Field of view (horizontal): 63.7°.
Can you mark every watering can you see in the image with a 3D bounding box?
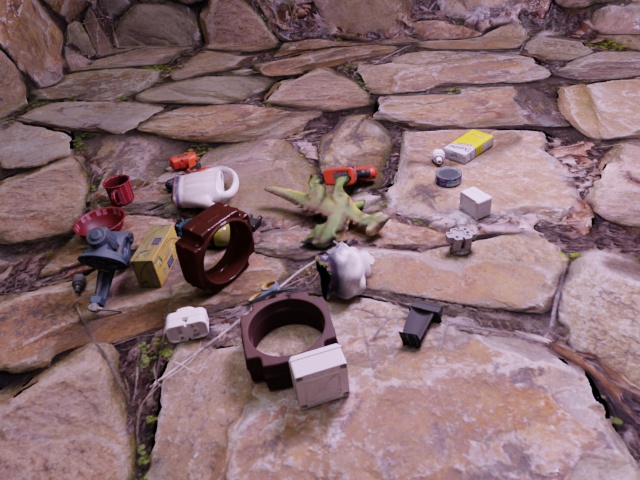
[{"bbox_3d":[-0.379,-0.148,1.688,0.224,0.101,0.356,-9,36,-1],"label":"watering can"}]

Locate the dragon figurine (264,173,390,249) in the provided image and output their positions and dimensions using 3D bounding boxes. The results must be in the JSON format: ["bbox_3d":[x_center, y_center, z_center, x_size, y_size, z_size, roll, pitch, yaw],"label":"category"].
[{"bbox_3d":[0.005,-0.077,1.535,0.410,0.119,0.249,1,44,13],"label":"dragon figurine"}]

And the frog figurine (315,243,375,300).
[{"bbox_3d":[0.080,0.073,1.297,0.160,0.120,0.139,-13,67,-23],"label":"frog figurine"}]
